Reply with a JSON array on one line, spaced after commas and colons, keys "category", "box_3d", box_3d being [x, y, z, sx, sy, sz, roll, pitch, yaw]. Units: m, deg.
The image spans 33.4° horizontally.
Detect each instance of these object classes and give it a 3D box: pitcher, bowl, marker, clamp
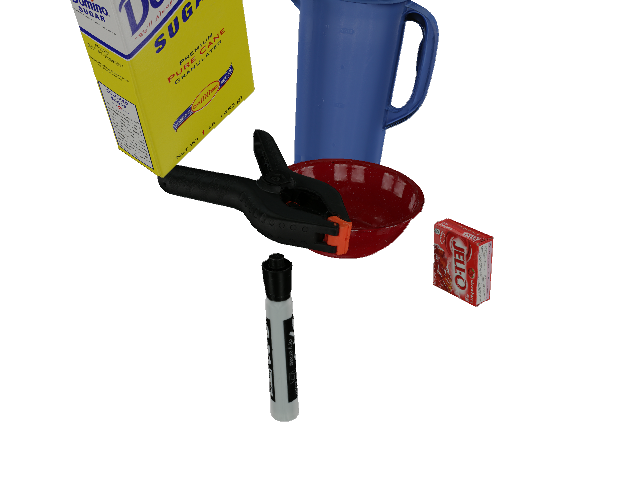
[{"category": "pitcher", "box_3d": [0.041, -0.190, 1.299, 0.144, 0.243, 0.149, -8, 29, -26]}, {"category": "bowl", "box_3d": [0.023, -0.027, 1.096, 0.162, 0.055, 0.162, 3, 29, -2]}, {"category": "marker", "box_3d": [-0.025, 0.063, 0.682, 0.020, 0.121, 0.020, -1, 29, 1]}, {"category": "clamp", "box_3d": [-0.049, -0.036, 0.868, 0.120, 0.039, 0.172, -24, 41, -28]}]

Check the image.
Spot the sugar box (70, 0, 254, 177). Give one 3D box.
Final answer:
[{"category": "sugar box", "box_3d": [-0.087, -0.123, 0.609, 0.048, 0.093, 0.176, 34, -23, 18]}]

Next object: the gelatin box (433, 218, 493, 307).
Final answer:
[{"category": "gelatin box", "box_3d": [0.172, 0.026, 1.296, 0.030, 0.089, 0.073, -23, 34, -34]}]
